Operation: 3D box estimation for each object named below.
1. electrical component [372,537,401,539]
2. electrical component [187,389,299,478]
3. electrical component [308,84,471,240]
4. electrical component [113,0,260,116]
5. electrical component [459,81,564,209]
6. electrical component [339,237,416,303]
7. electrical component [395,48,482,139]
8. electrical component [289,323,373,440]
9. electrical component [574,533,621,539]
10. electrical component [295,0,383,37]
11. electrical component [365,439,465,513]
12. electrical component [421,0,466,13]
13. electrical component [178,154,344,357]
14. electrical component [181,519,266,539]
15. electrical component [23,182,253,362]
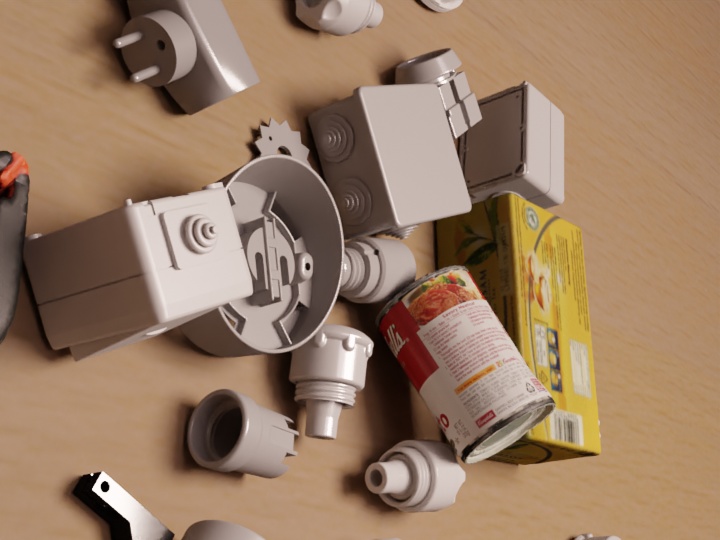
[{"bbox_3d":[0.004,0.176,0.587,0.062,0.043,0.043,-23,95,-50],"label":"electrical component"},{"bbox_3d":[-0.058,0.085,0.548,0.046,0.040,0.040,30,55,-49],"label":"electrical component"},{"bbox_3d":[0.019,-0.069,0.689,0.100,0.048,0.099,-15,89,-52],"label":"electrical component"},{"bbox_3d":[-0.099,-0.120,0.568,0.079,0.043,0.077,-40,108,-50],"label":"electrical component"},{"bbox_3d":[0.116,-0.091,0.804,0.061,0.062,0.096,29,56,-42],"label":"electrical component"},{"bbox_3d":[0.000,0.000,0.648,0.078,0.040,0.040,3,75,-51],"label":"electrical component"},{"bbox_3d":[0.053,-0.122,0.754,0.066,0.048,0.055,-40,116,-49],"label":"electrical component"},{"bbox_3d":[-0.019,0.063,0.601,0.048,0.048,0.062,22,68,-45],"label":"electrical component"},{"bbox_3d":[0.186,0.214,0.780,0.048,0.062,0.048,21,61,-45],"label":"electrical component"},{"bbox_3d":[-0.010,-0.172,0.695,0.062,0.043,0.043,6,73,-51],"label":"electrical component"},{"bbox_3d":[0.029,0.122,0.637,0.062,0.043,0.043,10,70,-48],"label":"electrical component"},{"bbox_3d":[0.067,-0.239,0.807,0.080,0.051,0.080,21,61,-45],"label":"electrical component"},{"bbox_3d":[-0.055,-0.004,0.562,0.099,0.064,0.099,21,61,-45],"label":"electrical component"},{"bbox_3d":[-0.067,0.150,0.502,0.055,0.055,0.047,51,39,-26],"label":"electrical component"},{"bbox_3d":[-0.095,0.001,0.486,0.062,0.096,0.061,-18,93,-52],"label":"electrical component"}]
